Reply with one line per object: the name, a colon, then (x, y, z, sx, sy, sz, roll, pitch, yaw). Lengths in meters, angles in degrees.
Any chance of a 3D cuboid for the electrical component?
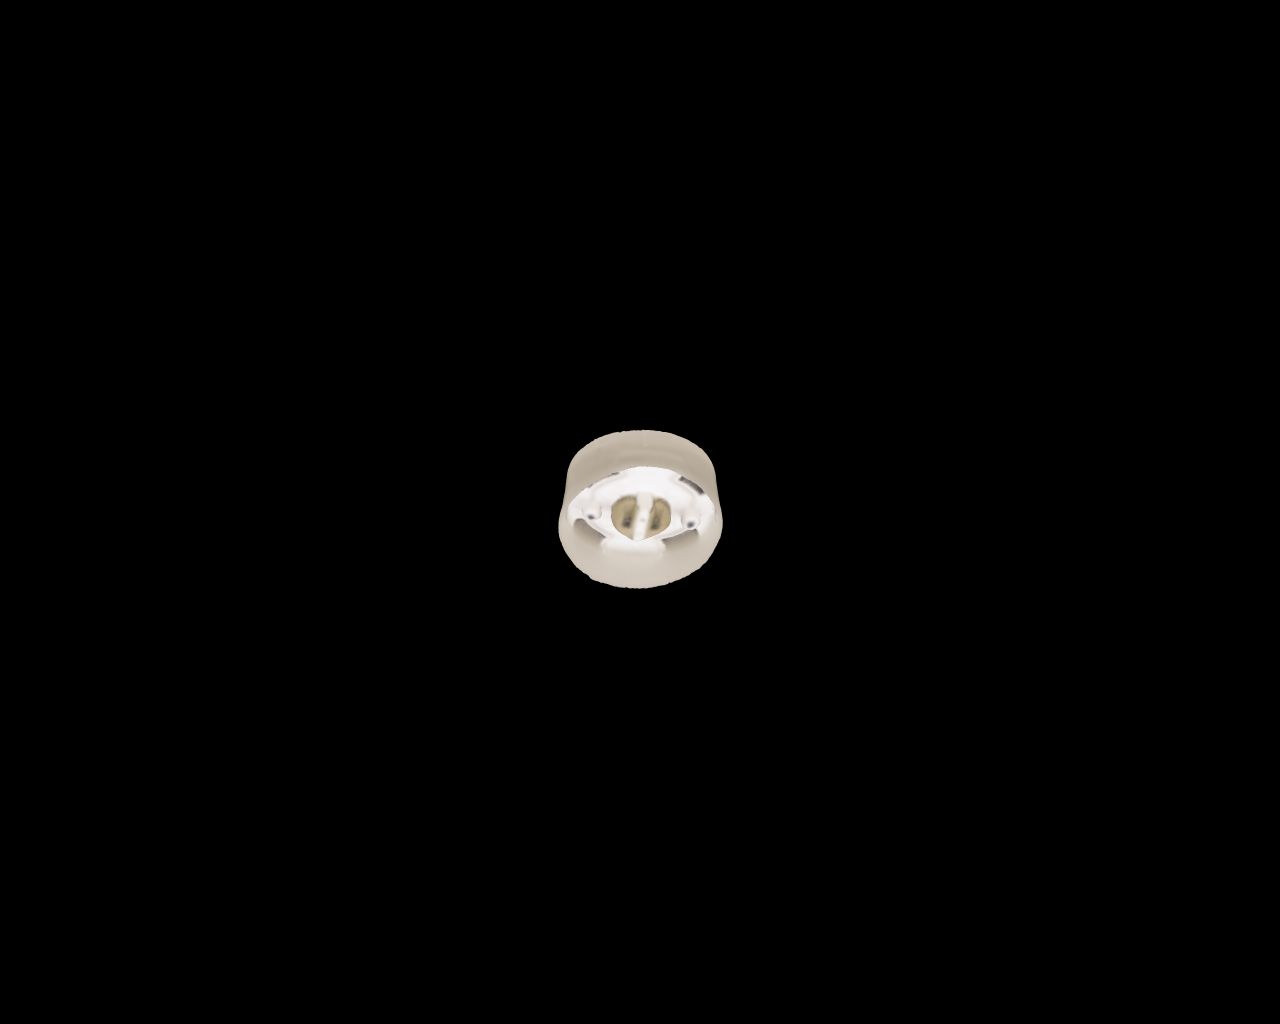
electrical component: (0.001, -0.003, 0.650, 0.099, 0.064, 0.099, 0, -34, 0)
